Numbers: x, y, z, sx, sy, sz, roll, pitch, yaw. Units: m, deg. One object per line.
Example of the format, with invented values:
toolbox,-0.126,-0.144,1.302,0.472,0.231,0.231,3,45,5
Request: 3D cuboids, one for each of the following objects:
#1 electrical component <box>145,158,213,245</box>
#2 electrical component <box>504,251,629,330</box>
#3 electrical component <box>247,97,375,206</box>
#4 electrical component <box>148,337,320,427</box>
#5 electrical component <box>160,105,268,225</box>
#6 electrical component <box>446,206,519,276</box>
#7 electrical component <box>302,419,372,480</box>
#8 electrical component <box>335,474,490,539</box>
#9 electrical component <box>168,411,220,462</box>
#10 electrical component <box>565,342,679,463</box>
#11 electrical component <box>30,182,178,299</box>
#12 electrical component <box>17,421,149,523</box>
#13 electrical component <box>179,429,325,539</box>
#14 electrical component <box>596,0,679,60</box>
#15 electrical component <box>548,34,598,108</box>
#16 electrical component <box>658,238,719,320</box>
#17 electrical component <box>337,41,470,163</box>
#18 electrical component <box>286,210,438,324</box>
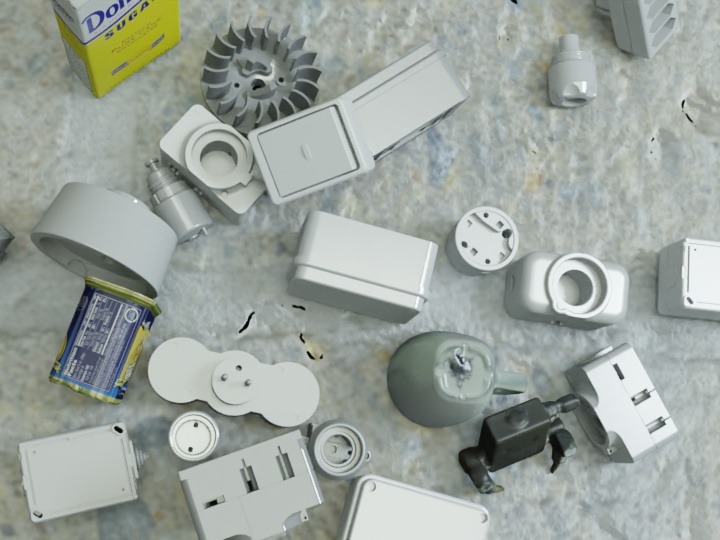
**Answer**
electrical component,-0.154,-0.056,0.891,0.040,0.040,0.078,-29,86,-13
electrical component,0.179,0.018,0.924,0.095,0.059,0.053,9,79,-8
electrical component,-0.044,-0.091,0.843,0.096,0.061,0.061,-20,95,9
electrical component,-0.100,0.090,0.858,0.138,0.073,0.052,14,79,-7
electrical component,-0.118,-0.087,0.894,0.089,0.055,0.050,40,77,-1
electrical component,0.103,-0.023,0.924,0.055,0.047,0.055,2,80,-9
electrical component,-0.020,0.145,0.871,0.066,0.055,0.048,12,79,-7
electrical component,0.041,0.215,0.868,0.113,0.057,0.078,17,78,-6
electrical component,-0.133,0.133,0.859,0.040,0.046,0.040,2,80,-9
electrical component,0.219,0.116,0.918,0.056,0.050,0.089,-27,86,-13
electrical component,-0.196,-0.028,0.848,0.108,0.108,0.060,24,71,-5
electrical component,-0.214,0.156,0.838,0.096,0.061,0.061,-10,82,-19
electrical component,-0.084,0.167,0.808,0.089,0.150,0.061,-18,83,-12
electrical component,0.241,-0.246,0.976,0.076,0.083,0.047,32,73,37
electrical component,0.190,-0.180,0.968,0.043,0.043,0.062,-1,79,-10
electrical component,0.315,0.011,0.946,0.096,0.061,0.061,6,80,-8
electrical component,0.027,-0.137,0.916,0.113,0.078,0.057,-33,90,-13
electrical component,0.000,0.000,0.888,0.113,0.078,0.057,15,75,-7
